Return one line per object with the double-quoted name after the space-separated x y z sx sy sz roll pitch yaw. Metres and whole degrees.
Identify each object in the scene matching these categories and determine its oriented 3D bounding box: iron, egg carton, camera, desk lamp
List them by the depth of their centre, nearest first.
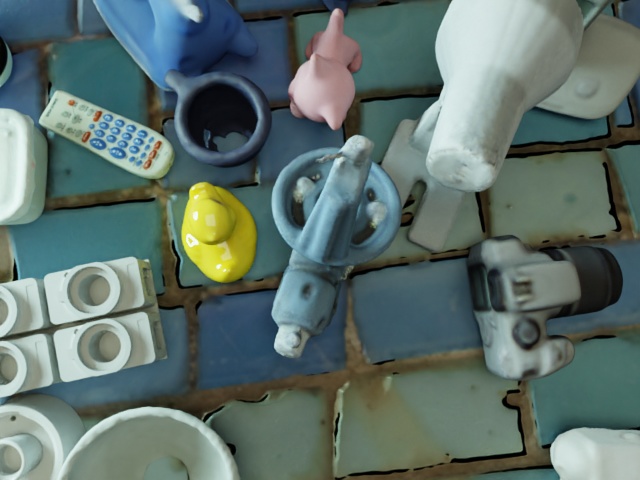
0.134 -0.105 0.530 0.118 0.213 0.203 24 83 1 "desk lamp"
0.304 0.243 0.569 0.150 0.069 0.107 2 83 -2 "egg carton"
-0.182 -0.270 0.570 0.119 0.141 0.258 -43 87 -7 "iron"
0.231 0.061 0.572 0.137 0.100 0.143 -8 84 -4 "camera"

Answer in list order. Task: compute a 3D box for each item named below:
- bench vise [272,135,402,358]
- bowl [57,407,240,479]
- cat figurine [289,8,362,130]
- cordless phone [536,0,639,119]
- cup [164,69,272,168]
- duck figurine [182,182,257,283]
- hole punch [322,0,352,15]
0.017 0.002 0.508 0.121 0.219 0.207 1 83 -2 "bench vise"
-0.156 0.239 0.545 0.167 0.074 0.167 0 83 -3 "bowl"
0.007 -0.168 0.579 0.067 0.117 0.128 13 83 -1 "cat figurine"
0.264 -0.199 0.562 0.147 0.185 0.094 14 83 -1 "cordless phone"
-0.104 -0.118 0.579 0.118 0.095 0.092 39 83 2 "cup"
-0.104 -0.010 0.571 0.077 0.086 0.104 -17 84 -4 "duck figurine"
0.028 -0.319 0.612 0.101 0.091 0.108 -32 86 -6 "hole punch"
